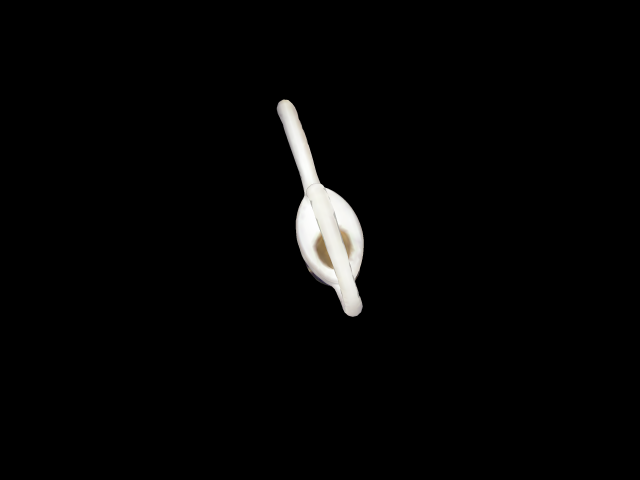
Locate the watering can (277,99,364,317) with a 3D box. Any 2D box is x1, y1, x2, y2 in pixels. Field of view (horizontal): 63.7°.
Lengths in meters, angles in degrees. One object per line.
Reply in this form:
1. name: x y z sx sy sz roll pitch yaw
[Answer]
1. watering can: 0.003 -0.043 0.850 0.104 0.351 0.222 -18 -10 -3
